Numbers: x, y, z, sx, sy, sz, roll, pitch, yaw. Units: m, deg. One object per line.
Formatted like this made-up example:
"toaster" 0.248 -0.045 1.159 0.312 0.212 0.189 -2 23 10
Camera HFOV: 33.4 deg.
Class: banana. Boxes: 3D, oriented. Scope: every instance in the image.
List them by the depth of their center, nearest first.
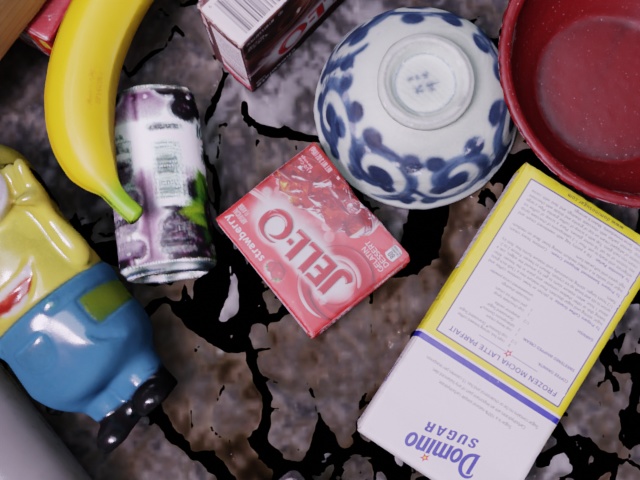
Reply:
"banana" -0.106 -0.109 0.576 0.069 0.037 0.198 14 82 -8

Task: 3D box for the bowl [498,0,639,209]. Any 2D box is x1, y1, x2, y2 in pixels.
"bowl" 0.173 -0.093 0.606 0.162 0.055 0.162 1 83 -6

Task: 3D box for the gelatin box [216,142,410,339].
"gelatin box" -0.004 0.001 0.613 0.073 0.030 0.089 -39 84 -4

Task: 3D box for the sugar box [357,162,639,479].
"sugar box" 0.105 0.056 0.599 0.093 0.048 0.176 33 88 5

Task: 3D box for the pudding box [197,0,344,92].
"pudding box" -0.014 -0.144 0.601 0.113 0.090 0.039 -44 83 -4

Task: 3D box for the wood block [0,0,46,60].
"wood block" -0.210 -0.121 0.535 0.091 0.090 0.206 38 91 3

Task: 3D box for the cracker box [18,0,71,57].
"cracker box" -0.202 -0.224 0.623 0.213 0.072 0.164 28 86 3
